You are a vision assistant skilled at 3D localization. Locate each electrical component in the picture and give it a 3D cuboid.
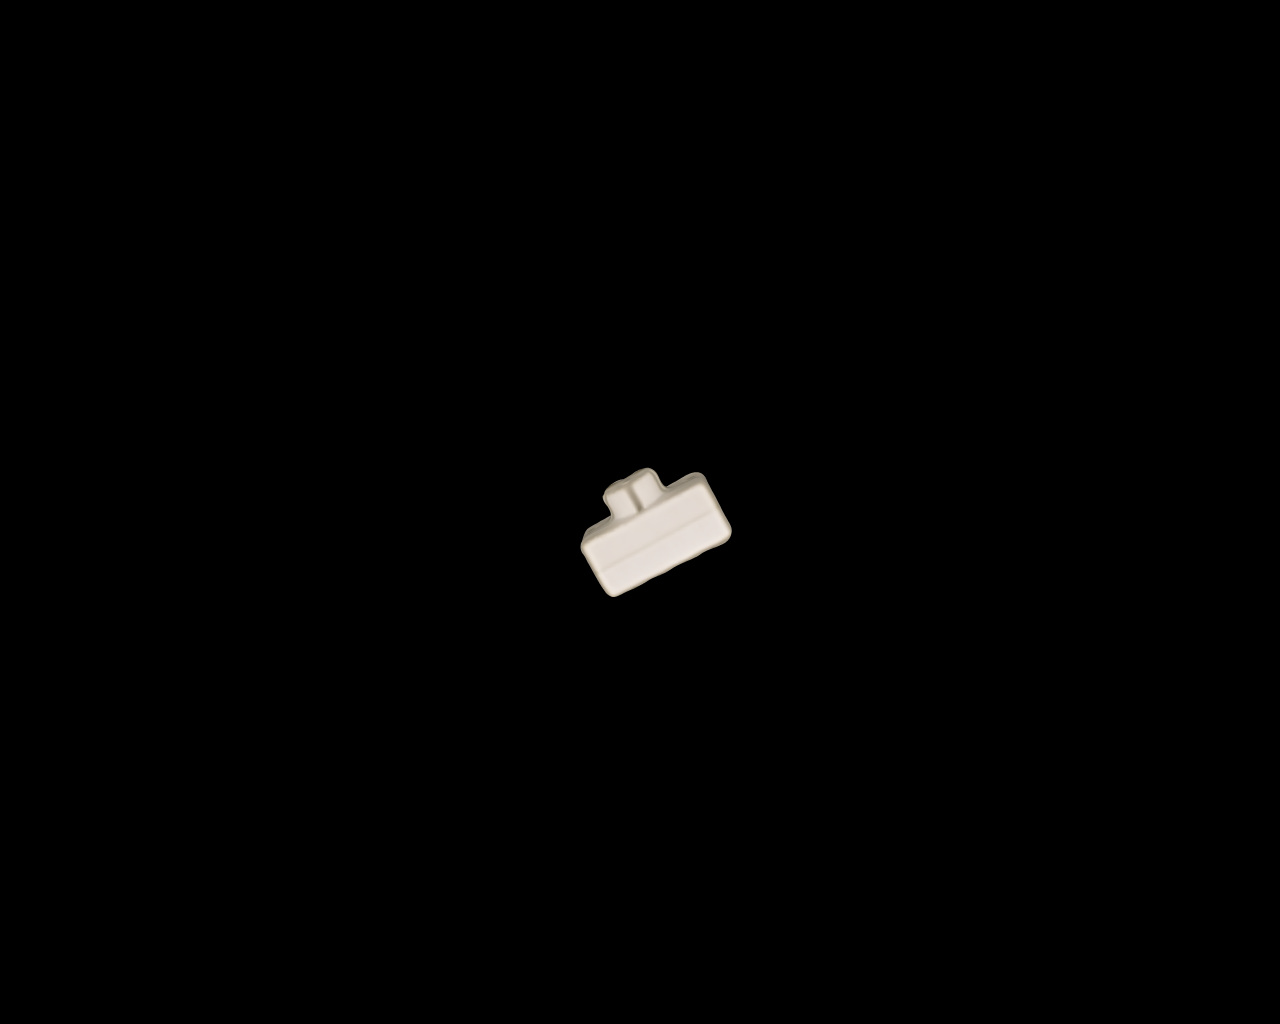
[{"bbox_3d":[0.001,-0.003,0.650,0.083,0.075,0.047,-28,7,4],"label":"electrical component"}]
